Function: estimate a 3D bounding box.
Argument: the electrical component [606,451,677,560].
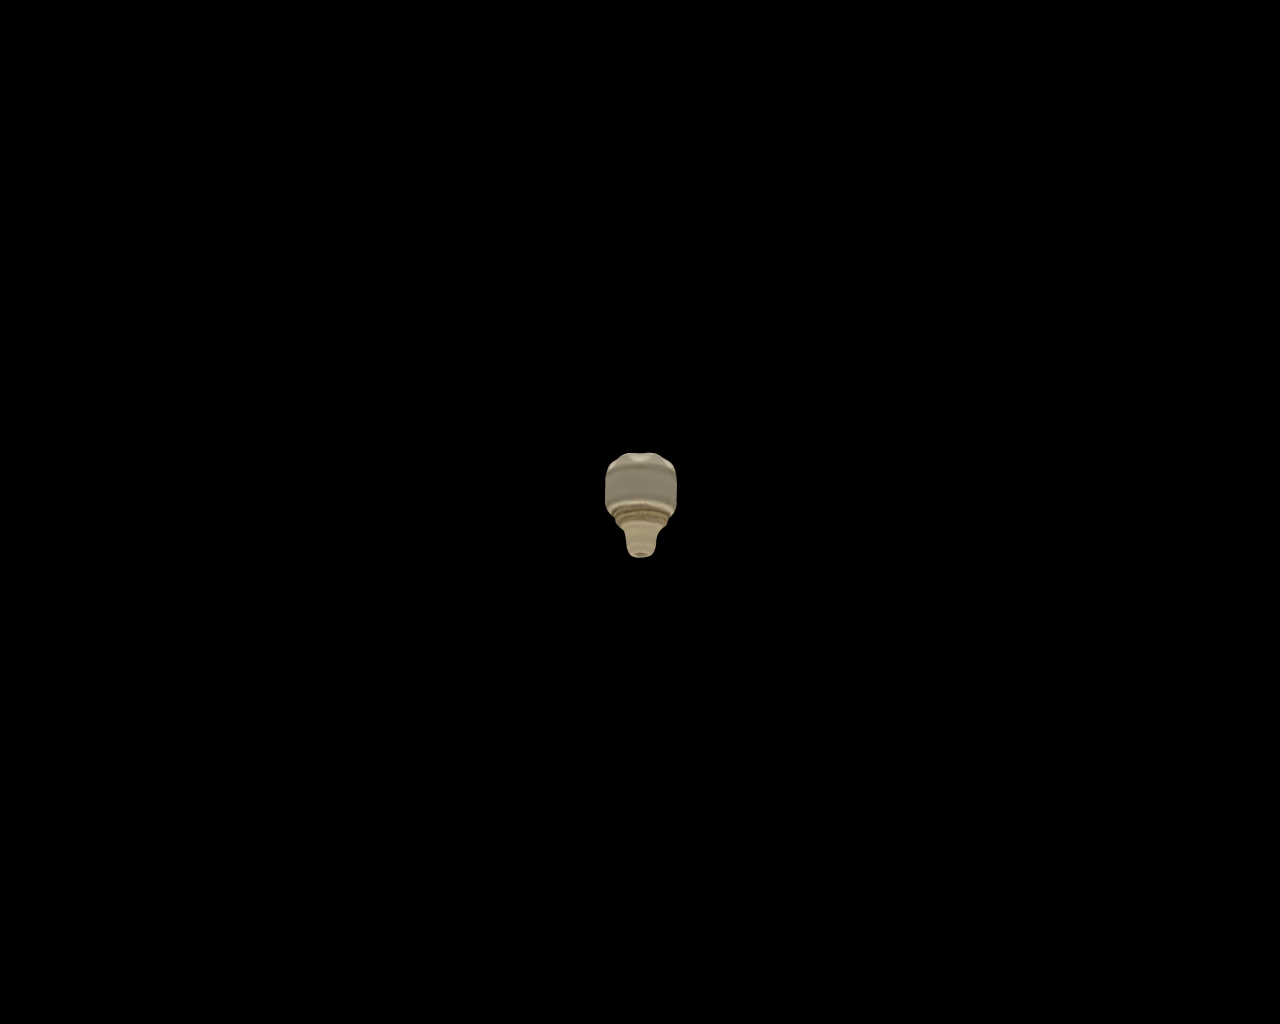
[{"bbox_3d":[0.001,-0.003,0.650,0.043,0.062,0.043,0,-19,0],"label":"electrical component"}]
